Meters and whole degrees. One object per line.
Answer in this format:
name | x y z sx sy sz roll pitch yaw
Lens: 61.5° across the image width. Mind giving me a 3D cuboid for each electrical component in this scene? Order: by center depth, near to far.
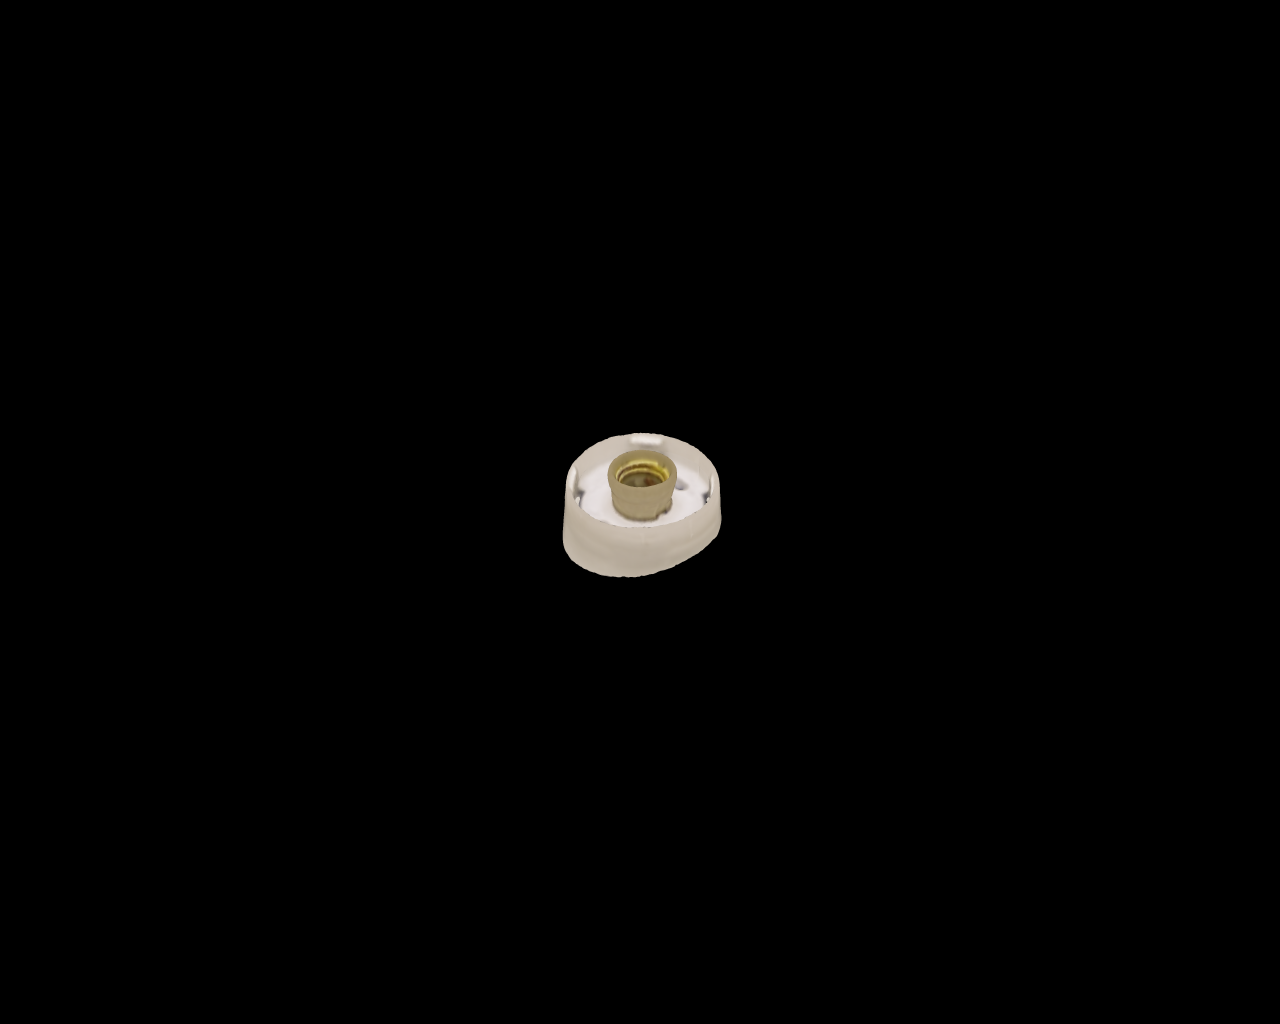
electrical component | 0.001 -0.003 0.650 0.099 0.064 0.099 0 42 0
